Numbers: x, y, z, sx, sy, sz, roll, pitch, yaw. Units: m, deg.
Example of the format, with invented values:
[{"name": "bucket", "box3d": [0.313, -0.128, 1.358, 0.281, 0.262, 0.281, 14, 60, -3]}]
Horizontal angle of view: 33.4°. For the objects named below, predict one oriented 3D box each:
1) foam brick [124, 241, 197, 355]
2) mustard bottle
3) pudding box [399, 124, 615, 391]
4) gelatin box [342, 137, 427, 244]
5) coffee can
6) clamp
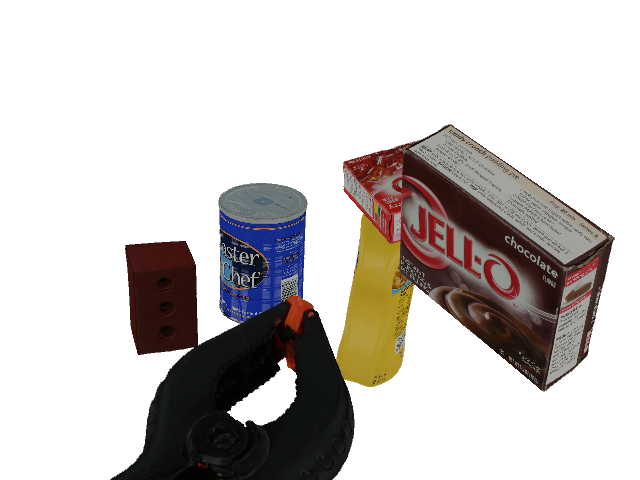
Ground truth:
[{"name": "foam brick", "box3d": [-0.132, 0.046, 0.886, 0.053, 0.078, 0.051, -6, 25, -14]}, {"name": "mustard bottle", "box3d": [0.059, 0.029, 0.963, 0.058, 0.192, 0.096, 16, 21, 18]}, {"name": "pudding box", "box3d": [0.088, 0.007, 0.538, 0.039, 0.090, 0.114, -33, 52, -25]}, {"name": "gelatin box", "box3d": [0.071, -0.039, 0.753, 0.089, 0.030, 0.073, -17, 40, -18]}, {"name": "coffee can", "box3d": [-0.069, 0.016, 1.260, 0.103, 0.140, 0.103, 2, 26, -1]}, {"name": "clamp", "box3d": [-0.027, 0.090, 0.387, 0.120, 0.039, 0.171, 24, 49, 17]}]
